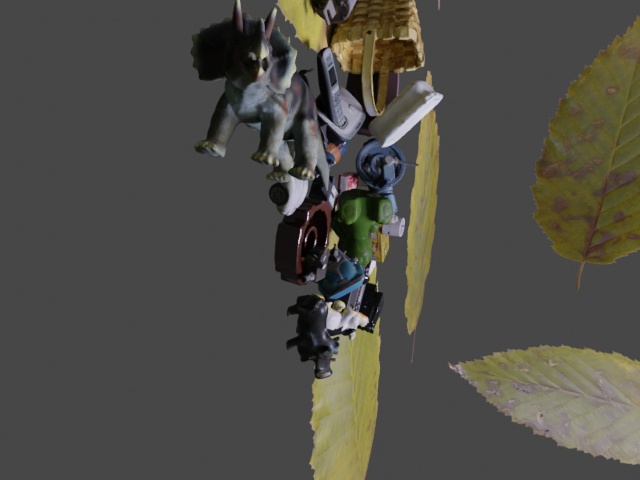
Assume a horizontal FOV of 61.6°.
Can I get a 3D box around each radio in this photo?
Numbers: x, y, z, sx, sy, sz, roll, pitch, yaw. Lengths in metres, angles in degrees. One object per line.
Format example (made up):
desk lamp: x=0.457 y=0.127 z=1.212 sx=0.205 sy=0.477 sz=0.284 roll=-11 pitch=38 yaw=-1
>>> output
radio: x=0.075 y=0.105 z=1.396 sx=0.131 sy=0.073 sz=0.229 roll=62 pitch=43 yaw=-60

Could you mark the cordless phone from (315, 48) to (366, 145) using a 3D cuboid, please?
cordless phone: x=0.027 y=-0.294 z=1.055 sx=0.146 sy=0.089 sz=0.184 roll=-58 pitch=147 yaw=-47

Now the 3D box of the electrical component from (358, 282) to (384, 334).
electrical component: x=0.112 y=0.178 z=1.478 sx=0.058 sy=0.115 sz=0.134 roll=81 pitch=26 yaw=-52

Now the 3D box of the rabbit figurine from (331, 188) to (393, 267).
rabbit figurine: x=0.077 y=-0.026 z=1.230 sx=0.159 sy=0.121 sz=0.170 roll=-141 pitch=-129 yaw=-64

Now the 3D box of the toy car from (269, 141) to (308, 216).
toy car: x=-0.049 y=-0.141 z=0.942 sx=0.073 sy=0.056 sz=0.201 roll=-36 pitch=133 yaw=-64

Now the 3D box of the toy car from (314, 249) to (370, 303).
toy car: x=0.038 y=0.069 z=1.177 sx=0.103 sy=0.109 sz=0.161 roll=63 pitch=0 yaw=0

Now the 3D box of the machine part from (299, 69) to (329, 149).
machine part: x=-0.021 y=-0.235 z=0.967 sx=0.039 sy=0.084 sz=0.138 roll=-24 pitch=118 yaw=-31

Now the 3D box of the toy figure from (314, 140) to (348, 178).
toy figure: x=0.017 y=-0.180 z=1.111 sx=0.064 sy=0.058 sz=0.154 roll=-66 pitch=176 yaw=36

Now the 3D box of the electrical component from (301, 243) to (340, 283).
electrical component: x=0.002 y=0.042 z=1.034 sx=0.102 sy=0.045 sz=0.078 roll=-4 pitch=104 yaw=-69

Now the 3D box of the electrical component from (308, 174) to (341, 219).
electrical component: x=0.005 y=-0.098 z=1.134 sx=0.119 sy=0.048 sz=0.075 roll=45 pitch=57 yaw=-67

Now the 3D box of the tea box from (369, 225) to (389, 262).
tea box: x=0.133 y=-0.025 z=1.468 sx=0.169 sy=0.098 sz=0.068 roll=83 pitch=25 yaw=-44

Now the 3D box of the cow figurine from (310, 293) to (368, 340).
cow figurine: x=0.036 y=0.190 z=1.242 sx=0.167 sy=0.068 sz=0.098 roll=25 pitch=90 yaw=-33

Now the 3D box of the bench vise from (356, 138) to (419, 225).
bench vise: x=0.151 y=-0.147 z=1.291 sx=0.240 sy=0.129 sz=0.223 roll=111 pitch=-21 yaw=-87

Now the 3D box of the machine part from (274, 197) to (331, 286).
machine part: x=-0.033 y=0.001 z=1.062 sx=0.179 sy=0.056 sz=0.179 roll=11 pitch=90 yaw=-71

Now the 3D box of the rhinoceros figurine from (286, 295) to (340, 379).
rhinoceros figurine: x=-0.010 y=0.205 z=1.147 sx=0.073 sy=0.112 sz=0.190 roll=-45 pitch=133 yaw=-63

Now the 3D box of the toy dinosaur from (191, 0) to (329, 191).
toy dinosaur: x=-0.061 y=-0.189 z=0.774 sx=0.404 sy=0.131 sz=0.192 roll=11 pitch=91 yaw=-72

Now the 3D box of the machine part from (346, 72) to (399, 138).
machine part: x=0.132 y=-0.362 z=1.317 sx=0.201 sy=0.087 sz=0.201 roll=8 pitch=90 yaw=-71

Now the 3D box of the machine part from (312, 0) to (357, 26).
machine part: x=0.046 y=-0.490 z=1.014 sx=0.079 sy=0.079 sz=0.243 roll=74 pitch=32 yaw=-52
